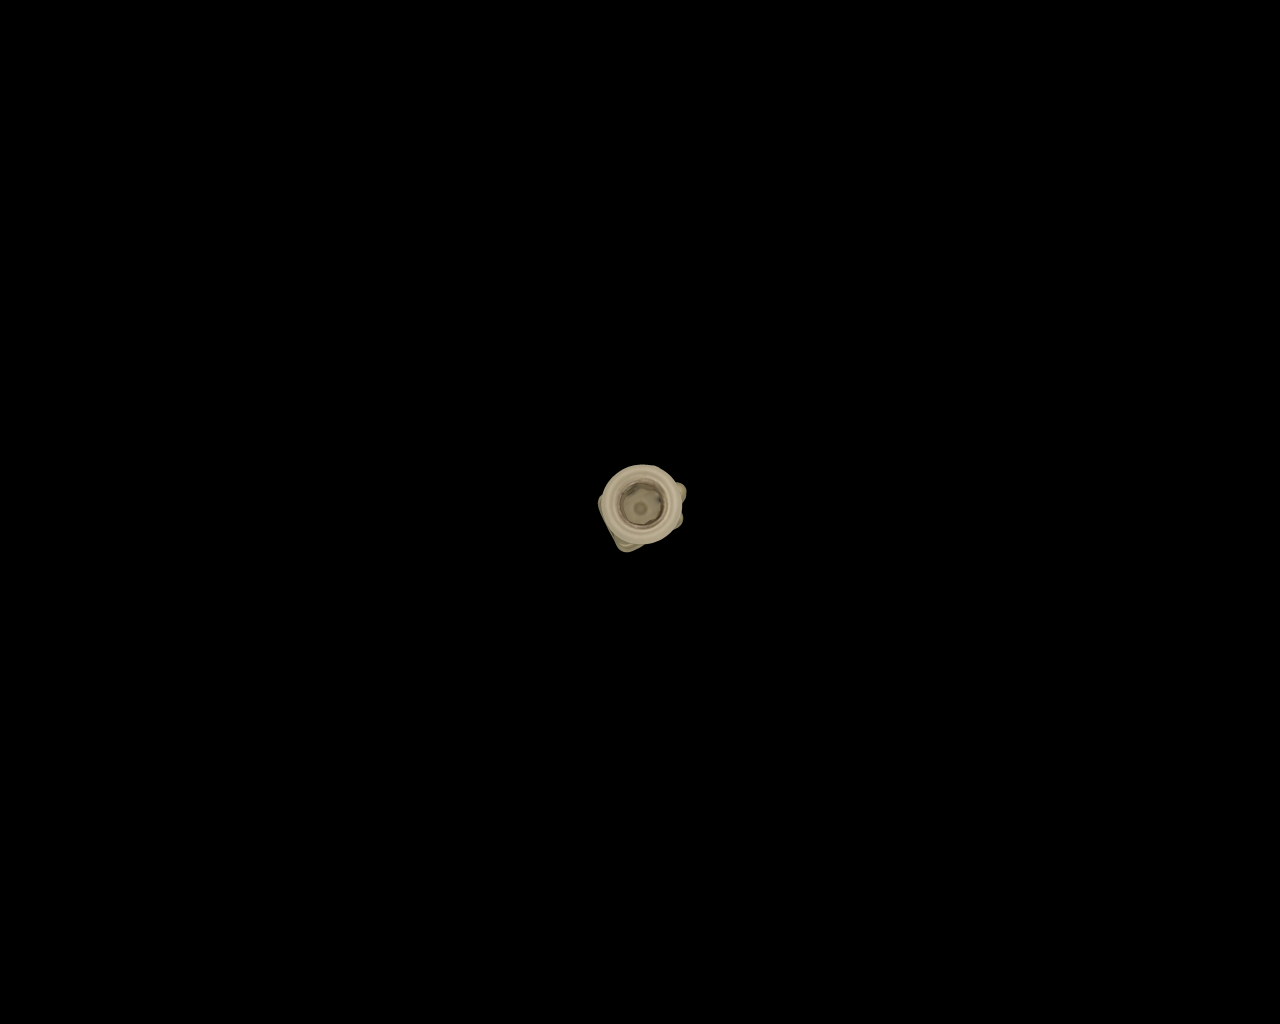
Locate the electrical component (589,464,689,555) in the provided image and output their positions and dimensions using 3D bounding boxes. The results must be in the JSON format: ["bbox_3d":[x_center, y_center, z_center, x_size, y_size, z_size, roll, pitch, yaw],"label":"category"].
[{"bbox_3d":[0.001,-0.003,0.650,0.066,0.048,0.055,-28,-7,-4],"label":"electrical component"}]
